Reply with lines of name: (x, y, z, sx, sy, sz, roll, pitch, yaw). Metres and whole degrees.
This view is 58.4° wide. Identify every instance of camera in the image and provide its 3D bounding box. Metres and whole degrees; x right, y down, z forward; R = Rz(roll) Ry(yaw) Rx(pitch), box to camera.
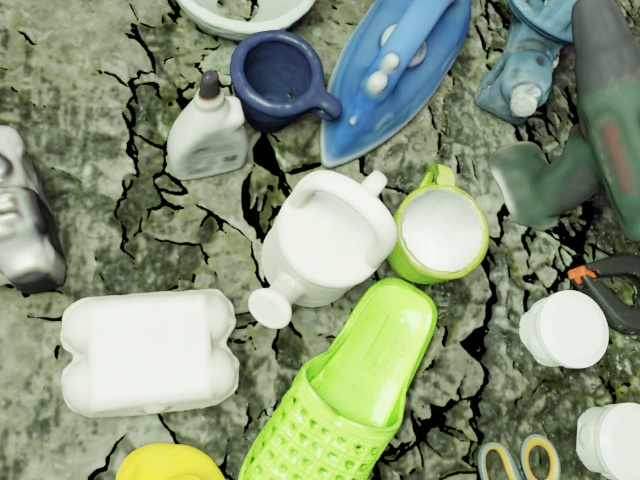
camera: (-0.306, -0.015, 0.486, 0.137, 0.100, 0.143, -19, 80, -17)

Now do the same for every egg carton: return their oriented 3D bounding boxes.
egg carton: (-0.148, 0.100, 0.508, 0.150, 0.069, 0.107, -4, 76, -14)

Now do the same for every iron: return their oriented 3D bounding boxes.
iron: (0.085, -0.199, 0.605, 0.118, 0.141, 0.258, 32, 71, -3)

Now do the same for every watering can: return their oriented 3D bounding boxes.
watering can: (0.006, 0.003, 0.504, 0.101, 0.194, 0.173, 19, 72, -7)

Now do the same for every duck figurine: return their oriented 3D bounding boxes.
duck figurine: (-0.121, 0.213, 0.475, 0.104, 0.086, 0.077, 31, 71, -3)

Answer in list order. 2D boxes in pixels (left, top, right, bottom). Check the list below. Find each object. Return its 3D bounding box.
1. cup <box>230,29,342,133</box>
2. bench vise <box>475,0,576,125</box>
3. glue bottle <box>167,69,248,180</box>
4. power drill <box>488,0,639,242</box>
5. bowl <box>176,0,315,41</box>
cup: (-0.037, -0.145, 0.587, 0.118, 0.095, 0.092, 29, 71, -4)
bench vise: (0.265, -0.233, 0.615, 0.121, 0.219, 0.207, 6, 74, -11)
glue bottle: (-0.100, -0.104, 0.519, 0.078, 0.173, 0.037, -13, 78, -16)
power drill: (0.262, -0.097, 0.583, 0.076, 0.208, 0.229, -20, 80, -17)
bowl: (-0.087, -0.279, 0.622, 0.167, 0.074, 0.167, 3, 74, -12)
